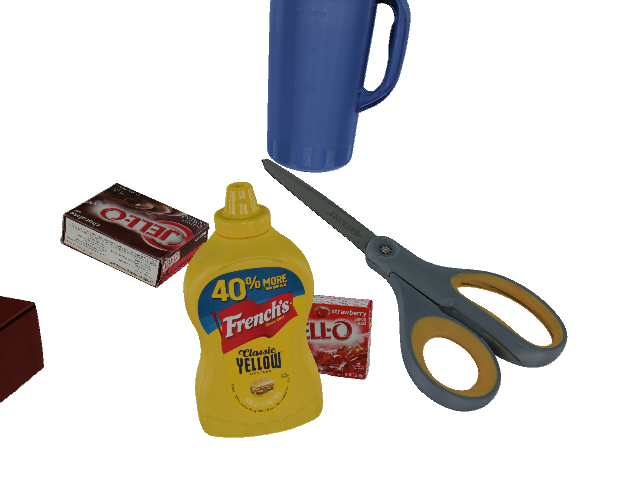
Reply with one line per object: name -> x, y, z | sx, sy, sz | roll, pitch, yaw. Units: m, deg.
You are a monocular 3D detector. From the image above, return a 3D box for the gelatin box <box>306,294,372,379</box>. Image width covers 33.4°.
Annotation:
gelatin box -> 0.003, 0.091, 1.022 | 0.089, 0.073, 0.030 | 5, 15, 8

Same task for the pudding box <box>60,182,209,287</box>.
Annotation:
pudding box -> -0.178, -0.007, 1.026 | 0.113, 0.039, 0.089 | 22, 29, 16

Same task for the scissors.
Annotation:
scissors -> 0.032, 0.024, 0.574 | 0.202, 0.016, 0.096 | 26, 51, 15

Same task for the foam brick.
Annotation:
foam brick -> -0.232, 0.077, 0.716 | 0.053, 0.051, 0.078 | 9, 28, 24

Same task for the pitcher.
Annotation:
pitcher -> 0.007, -0.209, 1.290 | 0.144, 0.243, 0.149 | -9, 30, -27

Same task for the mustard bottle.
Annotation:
mustard bottle -> -0.052, 0.050, 0.793 | 0.096, 0.192, 0.058 | -7, 21, -8
